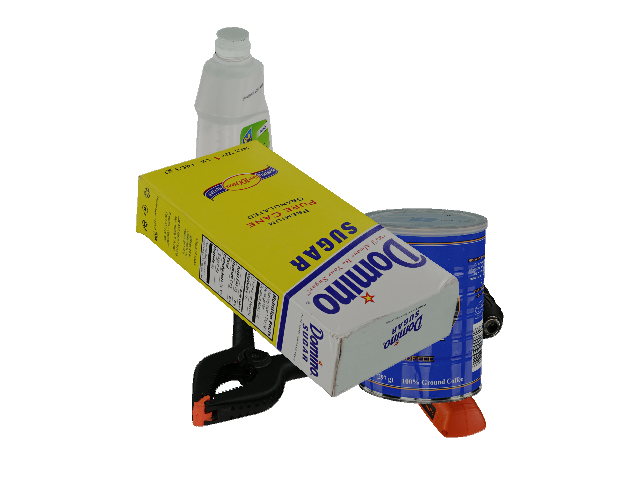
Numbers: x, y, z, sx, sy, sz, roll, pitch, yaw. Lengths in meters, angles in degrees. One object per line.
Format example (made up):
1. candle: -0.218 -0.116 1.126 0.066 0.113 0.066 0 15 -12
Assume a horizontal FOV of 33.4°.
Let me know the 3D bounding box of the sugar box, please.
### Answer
1. sugar box: -0.017 0.007 0.600 0.093 0.048 0.176 -23 43 -38

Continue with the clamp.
1. clamp: -0.057 0.134 1.109 0.165 0.036 0.209 15 29 19

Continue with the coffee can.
1. coffee can: 0.082 0.050 0.870 0.103 0.140 0.103 0 10 0

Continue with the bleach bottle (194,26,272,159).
1. bleach bottle: -0.078 -0.080 0.996 0.068 0.251 0.102 15 37 16

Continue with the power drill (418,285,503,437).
1. power drill: 0.143 0.112 1.137 0.057 0.188 0.184 -7 24 -13
